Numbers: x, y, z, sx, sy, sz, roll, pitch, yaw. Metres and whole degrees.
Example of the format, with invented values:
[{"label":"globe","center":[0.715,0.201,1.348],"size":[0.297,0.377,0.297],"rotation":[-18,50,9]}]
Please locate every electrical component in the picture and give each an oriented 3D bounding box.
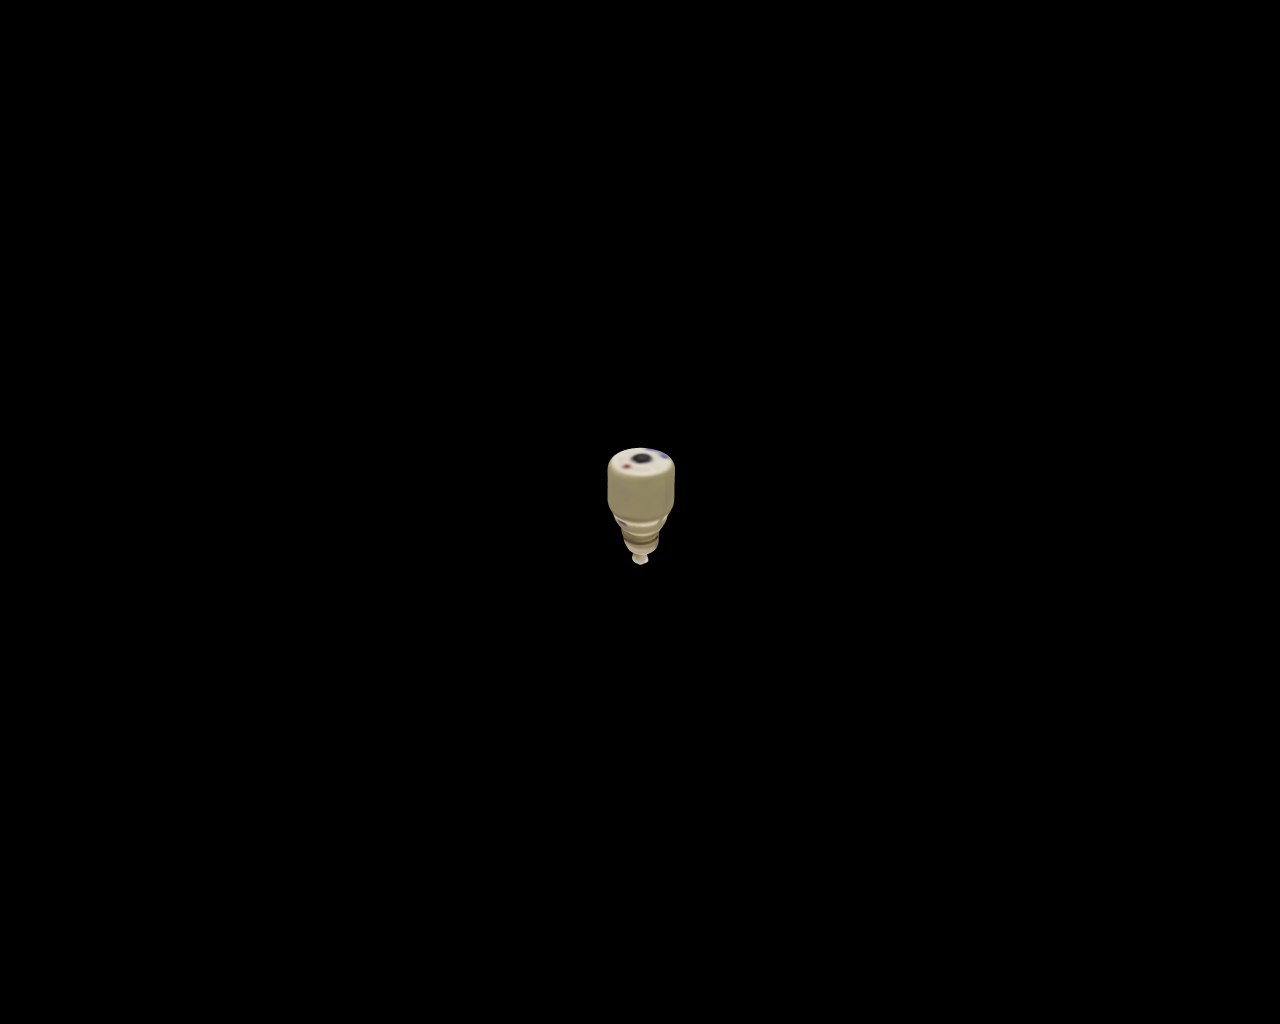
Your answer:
[{"label":"electrical component","center":[0.001,-0.003,0.650],"size":[0.040,0.078,0.040],"rotation":[0,31,0]}]
